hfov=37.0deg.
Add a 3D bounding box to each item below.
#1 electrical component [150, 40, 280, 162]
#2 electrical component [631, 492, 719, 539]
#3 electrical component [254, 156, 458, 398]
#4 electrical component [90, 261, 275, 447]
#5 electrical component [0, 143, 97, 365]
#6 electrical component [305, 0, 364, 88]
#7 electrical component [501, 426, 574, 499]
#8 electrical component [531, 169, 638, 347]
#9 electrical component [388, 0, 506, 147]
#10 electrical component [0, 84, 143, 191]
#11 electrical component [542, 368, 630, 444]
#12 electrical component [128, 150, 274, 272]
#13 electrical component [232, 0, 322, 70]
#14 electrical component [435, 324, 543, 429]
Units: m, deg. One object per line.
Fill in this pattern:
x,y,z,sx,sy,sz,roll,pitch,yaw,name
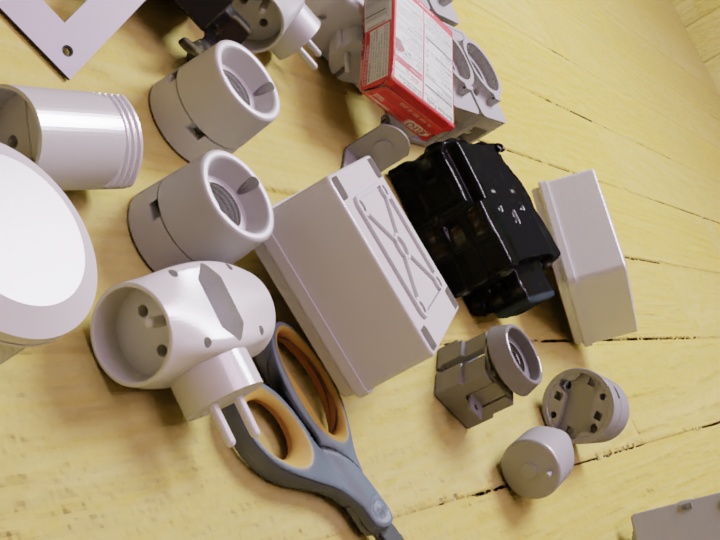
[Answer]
-0.076,-0.090,0.578,0.055,0.047,0.055,40,33,-33,electrical component
0.250,0.214,0.780,0.048,0.100,0.099,54,25,-40,electrical component
0.000,0.000,0.591,0.108,0.056,0.109,59,17,-4,electrical component
-0.067,0.039,0.468,0.077,0.043,0.079,-9,69,-62,electrical component
-0.138,-0.003,0.383,0.080,0.051,0.080,41,32,-33,electrical component
-0.005,-0.160,0.769,0.083,0.047,0.075,37,35,-38,electrical component
0.123,0.123,0.714,0.040,0.040,0.078,63,27,5,electrical component
0.190,-0.009,0.906,0.108,0.056,0.108,61,17,-53,electrical component
0.044,-0.194,0.871,0.105,0.060,0.186,1,62,-59,electrical component
-0.125,-0.056,0.466,0.081,0.043,0.043,-10,72,-62,electrical component
0.170,0.103,0.801,0.047,0.055,0.055,19,48,-57,electrical component
-0.075,-0.025,0.517,0.055,0.047,0.055,40,33,-33,electrical component
-0.053,-0.162,0.693,0.079,0.044,0.077,46,30,-25,electrical component
0.082,0.065,0.686,0.048,0.055,0.066,46,30,-25,electrical component
